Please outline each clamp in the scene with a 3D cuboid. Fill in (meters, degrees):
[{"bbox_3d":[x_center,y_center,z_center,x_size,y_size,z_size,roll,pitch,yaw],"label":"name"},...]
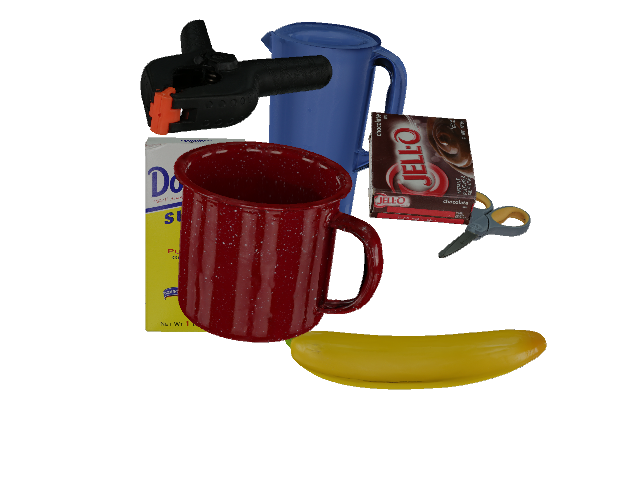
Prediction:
[{"bbox_3d":[-0.080,-0.117,0.744,0.120,0.039,0.171,18,26,24],"label":"clamp"}]

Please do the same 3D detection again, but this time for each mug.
[{"bbox_3d":[-0.022,0.004,0.564,0.117,0.081,0.093,15,25,17],"label":"mug"}]

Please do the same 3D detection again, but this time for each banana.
[{"bbox_3d":[0.061,0.080,0.768,0.198,0.037,0.069,2,28,13],"label":"banana"}]

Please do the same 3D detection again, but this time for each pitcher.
[{"bbox_3d":[0.006,-0.139,1.314,0.144,0.243,0.149,-5,26,-23],"label":"pitcher"}]

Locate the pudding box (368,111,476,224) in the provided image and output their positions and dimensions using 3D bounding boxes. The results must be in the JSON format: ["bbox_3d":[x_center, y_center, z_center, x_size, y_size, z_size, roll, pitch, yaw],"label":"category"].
[{"bbox_3d":[0.088,-0.066,0.956,0.090,0.039,0.113,5,42,-3],"label":"pudding box"}]

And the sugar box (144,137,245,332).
[{"bbox_3d":[-0.115,-0.005,0.982,0.093,0.176,0.048,0,14,-5],"label":"sugar box"}]

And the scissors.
[{"bbox_3d":[0.164,-0.021,1.207,0.201,0.016,0.096,-12,40,-45],"label":"scissors"}]
